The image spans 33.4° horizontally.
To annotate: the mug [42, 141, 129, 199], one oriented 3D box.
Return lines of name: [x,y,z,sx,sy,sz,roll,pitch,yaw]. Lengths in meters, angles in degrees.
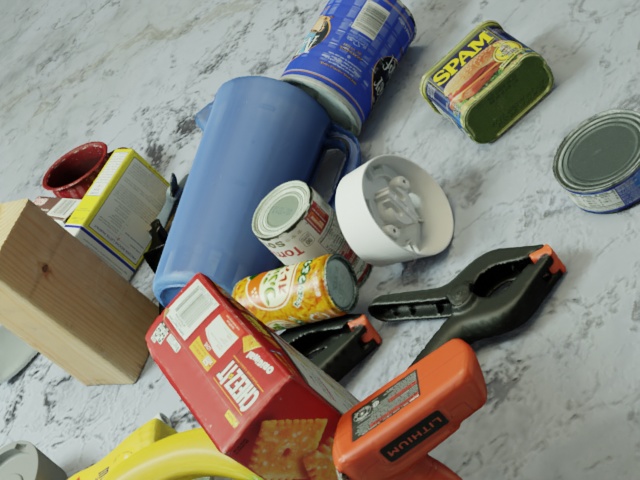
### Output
mug: [-0.274,-0.070,1.331,0.117,0.081,0.093,-34,33,-5]

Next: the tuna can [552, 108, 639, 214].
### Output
tuna can: [0.234,-0.063,0.863,0.086,0.033,0.086,-27,39,24]

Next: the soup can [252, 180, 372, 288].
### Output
soup can: [-0.006,0.001,0.980,0.069,0.102,0.068,-26,39,24]

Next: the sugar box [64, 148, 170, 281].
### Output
sugar box: [-0.242,-0.010,1.235,0.048,0.093,0.176,7,59,50]

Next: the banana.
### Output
banana: [-0.116,0.184,0.824,0.198,0.037,0.069,-20,41,28]

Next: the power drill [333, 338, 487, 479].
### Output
power drill: [0.112,0.152,0.641,0.184,0.187,0.057,-36,14,10]

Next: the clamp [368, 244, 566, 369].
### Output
clamp: [0.113,0.052,0.866,0.171,0.039,0.120,-35,41,6]

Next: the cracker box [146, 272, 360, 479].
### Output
cracker box: [-0.010,0.133,0.754,0.072,0.213,0.164,-48,35,-2]

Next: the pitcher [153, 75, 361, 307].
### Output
pitcher: [-0.069,-0.033,1.070,0.149,0.144,0.242,-21,43,50]

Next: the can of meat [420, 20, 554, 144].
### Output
can of meat: [0.157,-0.147,1.007,0.102,0.057,0.084,-42,38,4]

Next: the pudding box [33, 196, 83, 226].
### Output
pudding box: [-0.301,-0.007,1.291,0.114,0.090,0.039,8,49,49]

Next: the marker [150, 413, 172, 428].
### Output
marker: [-0.193,0.211,1.027,0.121,0.020,0.020,-40,35,6]

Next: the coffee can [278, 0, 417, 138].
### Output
coffee can: [0.027,-0.190,1.138,0.103,0.102,0.140,5,58,47]

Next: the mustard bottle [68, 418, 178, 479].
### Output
mustard bottle: [-0.204,0.248,0.967,0.192,0.058,0.096,-36,40,13]

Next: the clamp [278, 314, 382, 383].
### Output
clamp: [-0.044,0.127,0.941,0.210,0.036,0.164,-23,32,24]

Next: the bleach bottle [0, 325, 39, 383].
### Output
bleach bottle: [-0.418,0.088,1.342,0.102,0.068,0.251,-48,33,-7]

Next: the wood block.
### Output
wood block: [-0.268,0.058,1.095,0.090,0.206,0.090,-8,48,40]

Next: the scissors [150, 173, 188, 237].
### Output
scissors: [-0.168,-0.035,1.171,0.096,0.016,0.201,-60,1,6]
